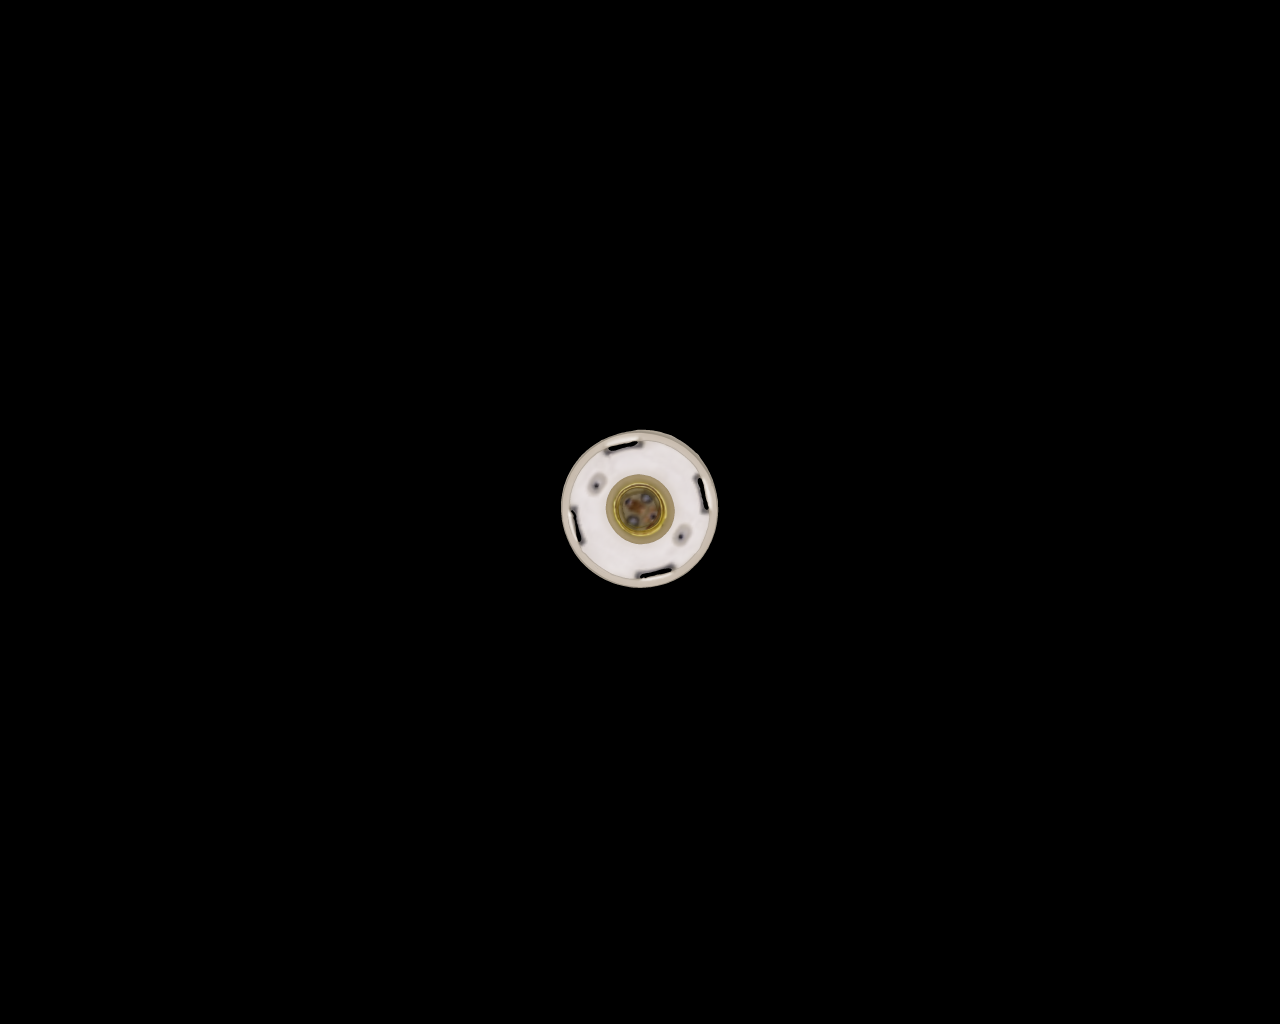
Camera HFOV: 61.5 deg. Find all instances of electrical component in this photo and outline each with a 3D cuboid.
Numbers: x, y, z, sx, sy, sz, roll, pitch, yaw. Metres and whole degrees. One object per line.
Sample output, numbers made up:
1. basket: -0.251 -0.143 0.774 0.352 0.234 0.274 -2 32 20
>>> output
1. electrical component: 0.001 -0.003 0.650 0.099 0.099 0.064 0 0 0
